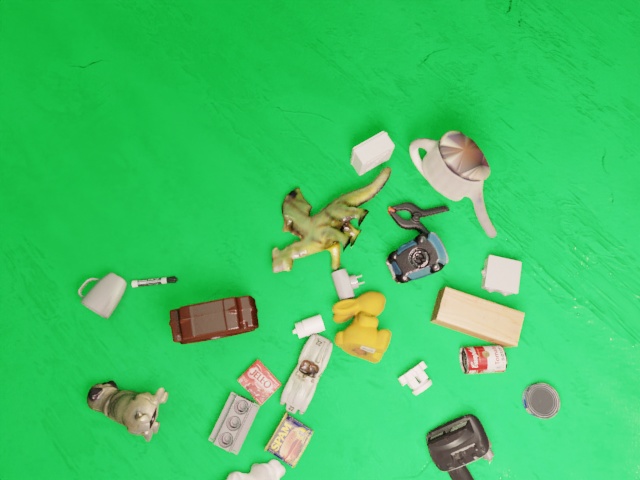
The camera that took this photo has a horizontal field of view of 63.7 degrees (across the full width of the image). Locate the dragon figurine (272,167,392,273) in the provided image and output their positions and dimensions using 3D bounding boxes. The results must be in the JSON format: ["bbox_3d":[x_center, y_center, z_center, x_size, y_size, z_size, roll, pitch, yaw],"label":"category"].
[{"bbox_3d":[0.004,-0.071,1.413,0.244,0.120,0.415,27,74,15],"label":"dragon figurine"}]

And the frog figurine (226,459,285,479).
[{"bbox_3d":[-0.161,0.594,1.225,0.138,0.120,0.162,24,40,15],"label":"frog figurine"}]

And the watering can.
[{"bbox_3d":[0.382,-0.158,1.376,0.349,0.221,0.105,45,73,6],"label":"watering can"}]
